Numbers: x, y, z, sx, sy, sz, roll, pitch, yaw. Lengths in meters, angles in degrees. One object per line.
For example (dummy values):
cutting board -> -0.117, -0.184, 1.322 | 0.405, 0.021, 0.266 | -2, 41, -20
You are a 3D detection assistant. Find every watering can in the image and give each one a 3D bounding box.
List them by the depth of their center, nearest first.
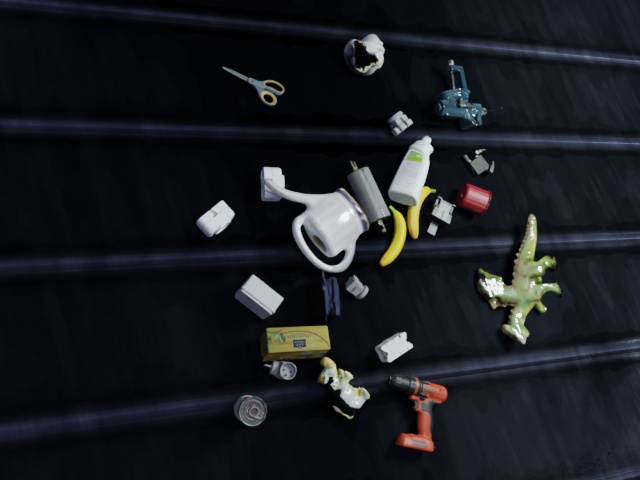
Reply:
watering can -> 0.005, -0.075, 1.498 | 0.227, 0.346, 0.103 | -36, 8, -23

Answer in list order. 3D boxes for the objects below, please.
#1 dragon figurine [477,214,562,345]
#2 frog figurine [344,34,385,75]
dragon figurine -> 0.622, 0.123, 1.651 | 0.243, 0.416, 0.120 | -4, -16, -10
frog figurine -> 0.151, -0.631, 1.739 | 0.137, 0.120, 0.163 | 18, 34, -3
